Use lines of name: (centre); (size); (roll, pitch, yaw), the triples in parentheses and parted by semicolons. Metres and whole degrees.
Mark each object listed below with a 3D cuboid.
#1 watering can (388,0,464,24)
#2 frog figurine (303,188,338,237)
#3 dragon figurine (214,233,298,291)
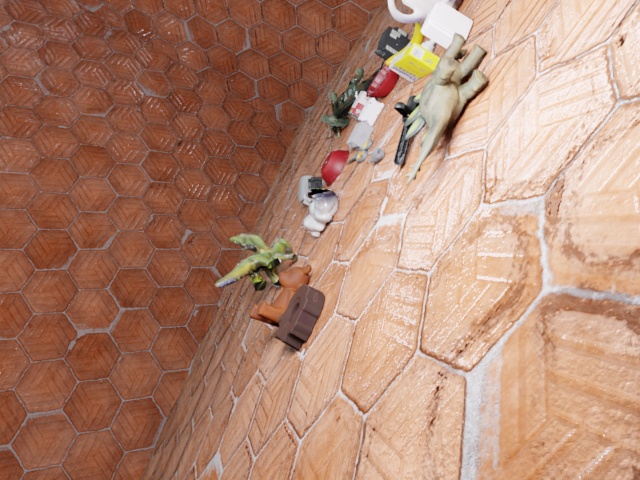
watering can: (0.355, -0.805, 1.559); (0.345, 0.225, 0.104); (-59, -6, 10)
frog figurine: (0.005, -0.085, 1.691); (0.139, 0.123, 0.157); (-134, 37, -68)
dragon figurine: (-0.241, 0.060, 1.841); (0.246, 0.412, 0.120); (39, 123, 38)
